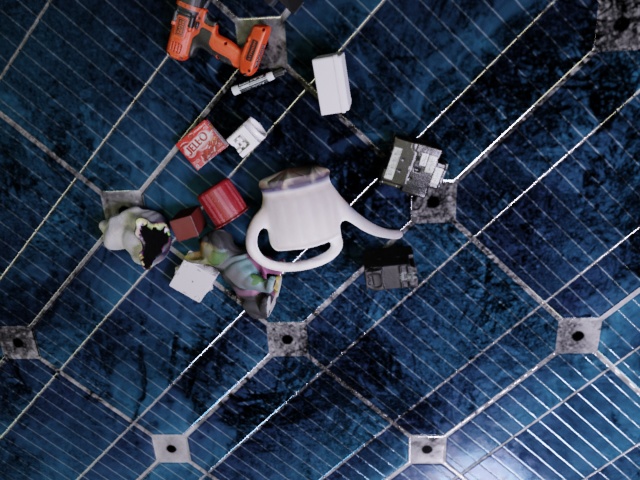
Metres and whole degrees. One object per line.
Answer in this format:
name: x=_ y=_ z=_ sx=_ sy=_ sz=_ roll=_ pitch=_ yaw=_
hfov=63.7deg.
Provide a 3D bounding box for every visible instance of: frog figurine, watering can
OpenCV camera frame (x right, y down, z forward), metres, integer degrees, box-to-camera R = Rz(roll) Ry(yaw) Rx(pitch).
frog figurine: x=-0.420 y=-0.009 z=1.176 sx=0.160 sy=0.125 sz=0.135 roll=9 pitch=127 yaw=39
watering can: x=0.003 y=-0.056 z=1.118 sx=0.349 sy=0.105 sz=0.222 roll=-14 pitch=103 yaw=-12
